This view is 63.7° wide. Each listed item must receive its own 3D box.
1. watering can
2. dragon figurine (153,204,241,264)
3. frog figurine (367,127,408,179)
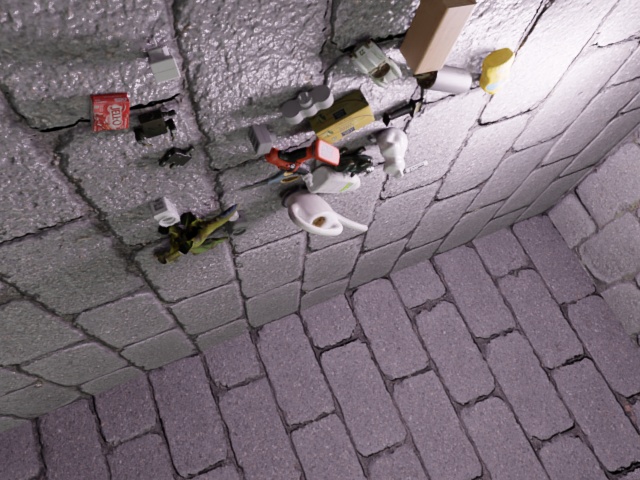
[{"bbox_3d":[0.005,-0.091,1.805,0.348,0.228,0.102,0,130,-49],"label":"watering can"},{"bbox_3d":[-0.394,-0.012,1.713,0.408,0.123,0.242,-23,171,12],"label":"dragon figurine"},{"bbox_3d":[0.243,-0.284,1.681,0.122,0.162,0.136,-31,159,11],"label":"frog figurine"}]
